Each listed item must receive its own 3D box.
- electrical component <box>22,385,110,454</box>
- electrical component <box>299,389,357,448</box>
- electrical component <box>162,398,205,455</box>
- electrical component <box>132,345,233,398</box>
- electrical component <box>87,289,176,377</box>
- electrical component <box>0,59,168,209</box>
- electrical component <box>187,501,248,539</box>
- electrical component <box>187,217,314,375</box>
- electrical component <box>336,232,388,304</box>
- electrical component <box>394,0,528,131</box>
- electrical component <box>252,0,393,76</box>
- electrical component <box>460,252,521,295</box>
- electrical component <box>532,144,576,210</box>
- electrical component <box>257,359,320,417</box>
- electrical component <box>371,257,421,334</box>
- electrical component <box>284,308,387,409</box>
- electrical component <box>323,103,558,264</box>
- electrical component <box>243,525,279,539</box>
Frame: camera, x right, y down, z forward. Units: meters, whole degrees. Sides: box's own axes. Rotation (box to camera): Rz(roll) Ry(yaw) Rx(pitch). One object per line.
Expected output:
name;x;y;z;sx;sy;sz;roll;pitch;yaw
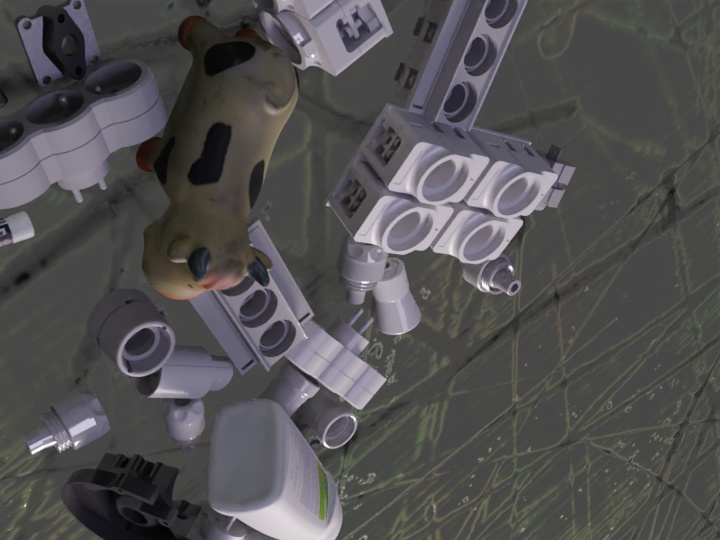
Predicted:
electrical component;-0.230;0.120;0.834;0.062;0.043;0.043;-28;133;-22
electrical component;-0.031;0.139;1.017;0.040;0.046;0.040;-22;130;-29
electrical component;-0.149;0.133;0.919;0.035;0.035;0.061;-23;133;-28
electrical component;-0.141;0.084;0.885;0.081;0.043;0.043;8;112;-44
electrical component;-0.175;0.049;0.829;0.055;0.047;0.055;-22;130;-29
electrical component;-0.192;-0.079;0.722;0.138;0.052;0.073;-32;134;-20
electrical component;-0.125;0.239;0.949;0.052;0.138;0.073;28;100;-8
electrical component;-0.096;0.017;0.863;0.079;0.063;0.121;-40;137;-13
electrical component;0.000;0.000;0.950;0.043;0.043;0.062;-11;125;-36
electrical component;0.080;-0.184;0.877;0.079;0.063;0.121;7;113;-43
electrical component;-0.050;-0.213;0.725;0.062;0.089;0.150;-41;137;-12
electrical component;0.130;0.003;1.051;0.043;0.062;0.043;-22;130;-29
electrical component;0.171;-0.089;1.036;0.055;0.048;0.066;2;117;-50
electrical component;-0.065;0.110;0.973;0.046;0.040;0.040;-49;138;4
electrical component;0.029;0.021;0.993;0.044;0.044;0.065;-31;130;-21
electrical component;-0.017;0.067;0.975;0.073;0.052;0.138;-50;138;-2
electrical component;0.077;-0.069;0.938;0.186;0.060;0.105;6;128;-43
electrical component;-0.099;0.256;1.024;0.044;0.065;0.044;-22;130;-29
